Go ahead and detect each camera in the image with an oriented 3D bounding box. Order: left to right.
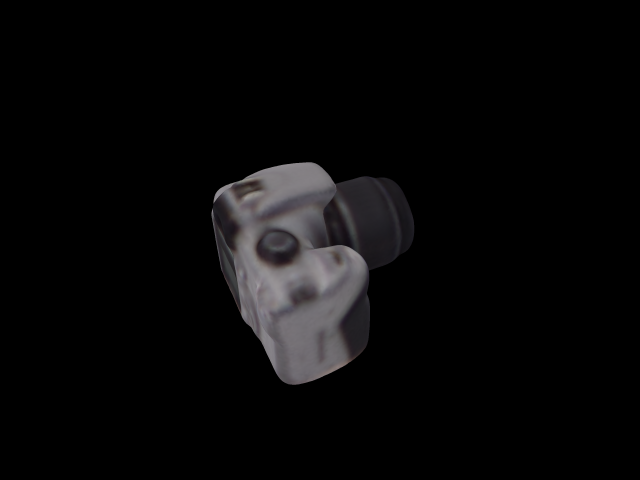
[{"bbox_3d":[0.004,0.001,0.400,0.137,0.101,0.142,-17,44,-19],"label":"camera"}]
